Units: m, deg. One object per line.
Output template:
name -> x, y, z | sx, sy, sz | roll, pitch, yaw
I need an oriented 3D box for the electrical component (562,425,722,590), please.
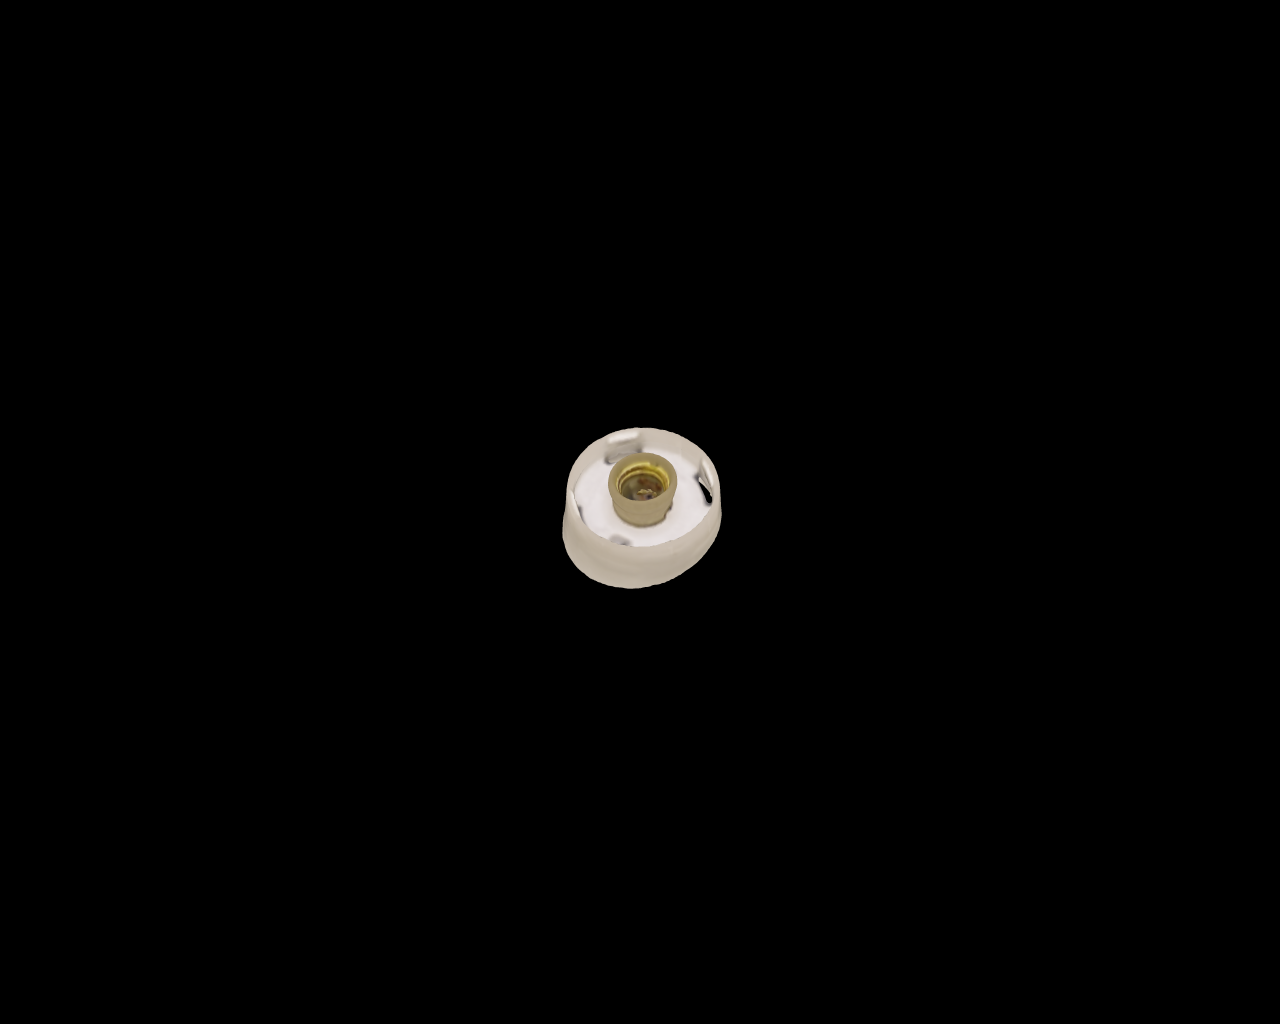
electrical component -> 0.001, -0.003, 0.650 | 0.099, 0.099, 0.064 | 0, -36, 0
